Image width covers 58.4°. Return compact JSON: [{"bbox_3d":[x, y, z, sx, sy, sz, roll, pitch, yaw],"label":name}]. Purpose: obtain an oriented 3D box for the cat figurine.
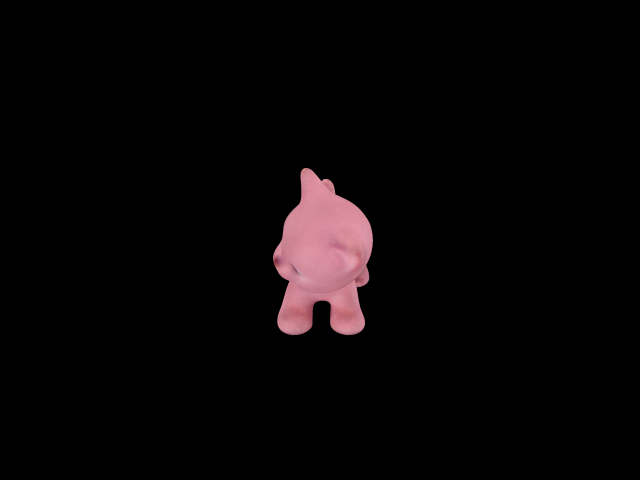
[{"bbox_3d":[0.004,0.001,0.400,0.067,0.118,0.128,1,28,3],"label":"cat figurine"}]
